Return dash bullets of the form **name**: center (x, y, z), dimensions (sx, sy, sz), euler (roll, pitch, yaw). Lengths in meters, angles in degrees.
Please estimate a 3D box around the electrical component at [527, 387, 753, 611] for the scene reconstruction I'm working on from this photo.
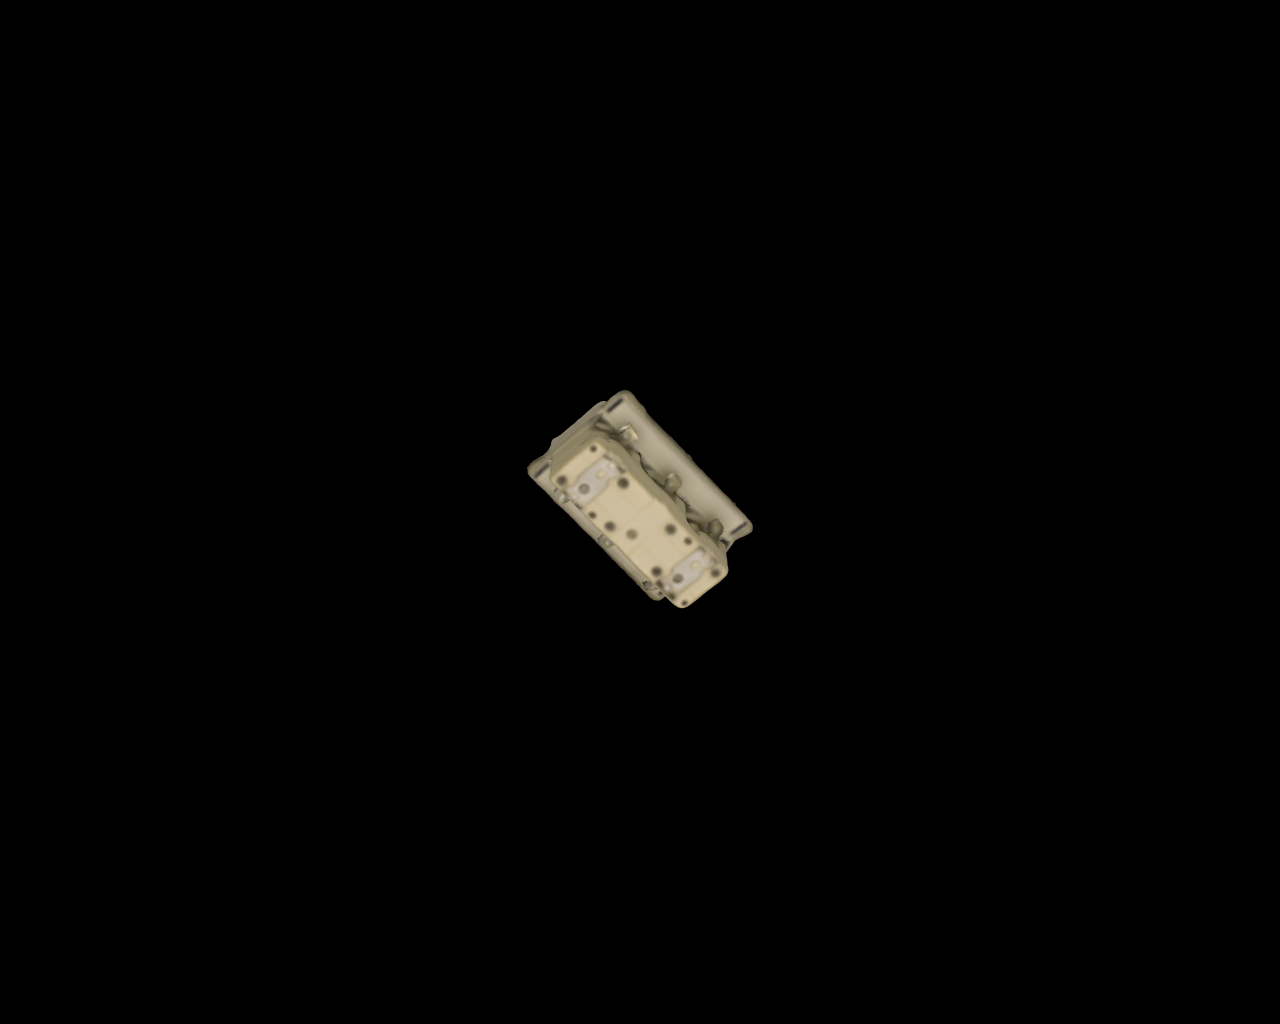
- **electrical component**: center (0.001, -0.003, 0.650), dimensions (0.078, 0.121, 0.063), euler (-38, 20, 16)
